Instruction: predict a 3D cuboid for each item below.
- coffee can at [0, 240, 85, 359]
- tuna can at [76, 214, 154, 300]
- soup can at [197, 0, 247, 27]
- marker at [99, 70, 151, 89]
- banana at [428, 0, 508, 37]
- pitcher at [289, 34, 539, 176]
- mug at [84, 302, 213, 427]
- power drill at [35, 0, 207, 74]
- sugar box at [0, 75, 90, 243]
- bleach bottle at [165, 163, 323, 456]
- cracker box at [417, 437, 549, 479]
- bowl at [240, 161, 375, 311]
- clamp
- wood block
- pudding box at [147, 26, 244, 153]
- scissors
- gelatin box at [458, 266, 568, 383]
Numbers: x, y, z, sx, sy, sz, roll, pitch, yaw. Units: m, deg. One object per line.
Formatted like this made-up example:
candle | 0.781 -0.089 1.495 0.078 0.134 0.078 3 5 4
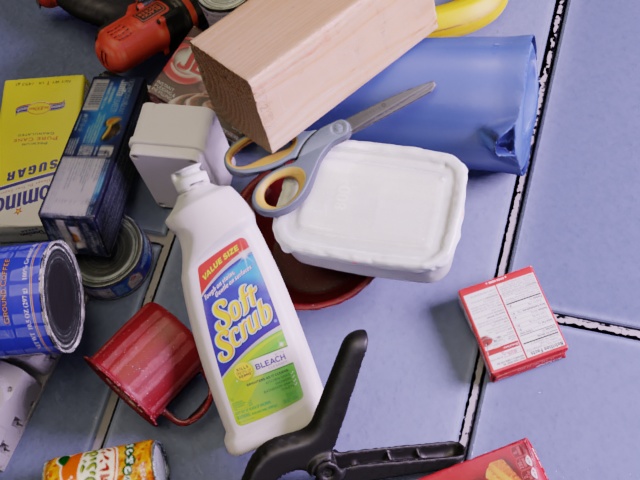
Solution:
coffee can | -0.296 0.057 0.959 0.140 0.103 0.103 -6 65 7
tuna can | -0.213 0.015 1.070 0.086 0.033 0.086 -4 65 8
soup can | -0.088 -0.238 1.124 0.068 0.102 0.068 -4 65 8
marker | -0.187 -0.160 1.152 0.121 0.020 0.020 19 71 18
banana | 0.117 -0.236 1.126 0.198 0.037 0.069 -16 46 1
pitcher | 0.091 -0.142 1.045 0.243 0.149 0.145 6 82 16
mug | -0.148 0.120 0.985 0.117 0.093 0.081 41 73 8
power drill | -0.211 -0.272 1.173 0.188 0.057 0.184 33 55 27
sugar box | -0.293 -0.086 1.124 0.093 0.048 0.176 -4 64 8
bleach bottle | -0.080 0.056 0.949 0.102 0.068 0.251 -22 93 0
cracker box | 0.106 0.278 0.873 0.213 0.072 0.164 -22 64 1
bowl | -0.007 0.001 1.027 0.162 0.055 0.162 -4 65 8
clamp | 0.014 0.194 0.922 0.210 0.164 0.036 -44 21 8
wood block | -0.002 -0.184 0.960 0.206 0.090 0.091 -39 51 -18
pudding box | -0.109 -0.156 1.111 0.113 0.039 0.090 31 74 1
scissors | 0.014 -0.078 0.949 0.202 0.016 0.096 -13 65 6
gelatin box | 0.175 0.077 0.975 0.073 0.030 0.089 -20 65 0
